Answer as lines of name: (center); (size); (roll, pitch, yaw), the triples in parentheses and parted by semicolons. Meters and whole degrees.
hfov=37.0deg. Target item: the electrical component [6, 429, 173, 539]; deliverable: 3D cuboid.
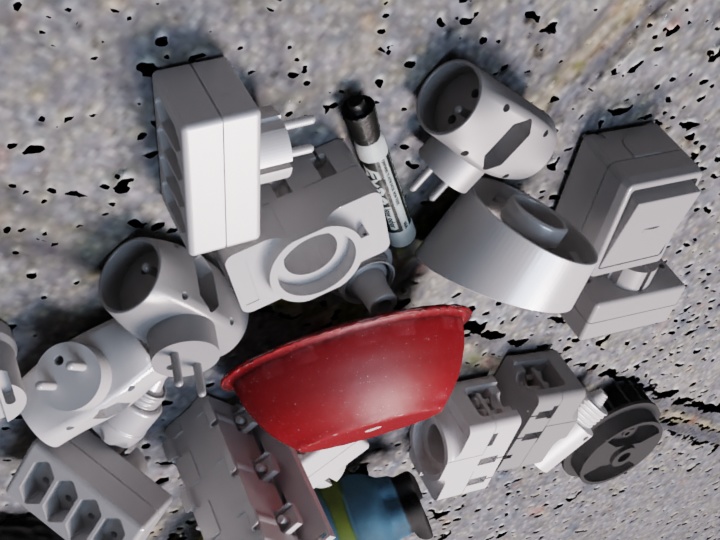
electrical component: (-0.156, 0.128, 0.660); (0.047, 0.083, 0.075); (-55, 176, 28)

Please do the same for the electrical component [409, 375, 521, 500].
electrical component: (0.077, 0.131, 0.837); (0.056, 0.050, 0.089); (-7, 136, -29)

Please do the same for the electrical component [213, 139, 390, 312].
electrical component: (-0.034, -0.021, 0.584); (0.089, 0.055, 0.050); (-25, 142, -10)

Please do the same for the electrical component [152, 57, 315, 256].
electrical component: (-0.057, -0.060, 0.533); (0.076, 0.047, 0.083); (-16, 140, -20)

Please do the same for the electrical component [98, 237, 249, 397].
electrical component: (-0.097, 0.031, 0.581); (0.043, 0.079, 0.077); (-29, 145, 19)

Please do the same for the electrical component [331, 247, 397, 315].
electrical component: (0.000, 0.000, 0.627); (0.048, 0.062, 0.048); (-20, 140, -17)

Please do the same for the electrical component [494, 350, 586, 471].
electrical component: (0.134, 0.111, 0.854); (0.056, 0.050, 0.089); (-4, 135, -31)

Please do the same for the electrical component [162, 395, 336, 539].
electrical component: (-0.076, 0.140, 0.683); (0.079, 0.121, 0.063); (-43, 139, 14)

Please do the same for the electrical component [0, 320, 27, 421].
electrical component: (-0.197, 0.054, 0.563); (0.040, 0.046, 0.040); (-19, 141, -16)

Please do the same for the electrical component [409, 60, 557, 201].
electrical component: (0.060, -0.070, 0.606); (0.077, 0.043, 0.079); (21, 119, -46)

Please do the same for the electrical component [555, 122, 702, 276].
electrical component: (0.172, -0.039, 0.704); (0.062, 0.061, 0.096); (-12, 139, -24)

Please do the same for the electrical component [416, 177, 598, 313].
electrical component: (0.091, -0.010, 0.654); (0.099, 0.099, 0.064); (10, 120, -41)

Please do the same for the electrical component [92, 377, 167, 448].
electrical component: (-0.132, 0.076, 0.643); (0.035, 0.035, 0.061); (21, 116, -47)

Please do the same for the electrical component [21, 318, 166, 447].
electrical component: (-0.152, 0.059, 0.588); (0.077, 0.043, 0.079); (-33, 170, 1)

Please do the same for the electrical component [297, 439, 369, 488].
electrical component: (-0.034, 0.132, 0.762); (0.083, 0.047, 0.076); (-38, 143, 8)

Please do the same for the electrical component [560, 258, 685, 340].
electrical component: (0.191, 0.002, 0.774); (0.083, 0.047, 0.075); (-10, 138, -26)

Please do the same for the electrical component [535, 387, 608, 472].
electrical component: (0.175, 0.129, 0.908); (0.081, 0.043, 0.043); (-42, 142, 14)
